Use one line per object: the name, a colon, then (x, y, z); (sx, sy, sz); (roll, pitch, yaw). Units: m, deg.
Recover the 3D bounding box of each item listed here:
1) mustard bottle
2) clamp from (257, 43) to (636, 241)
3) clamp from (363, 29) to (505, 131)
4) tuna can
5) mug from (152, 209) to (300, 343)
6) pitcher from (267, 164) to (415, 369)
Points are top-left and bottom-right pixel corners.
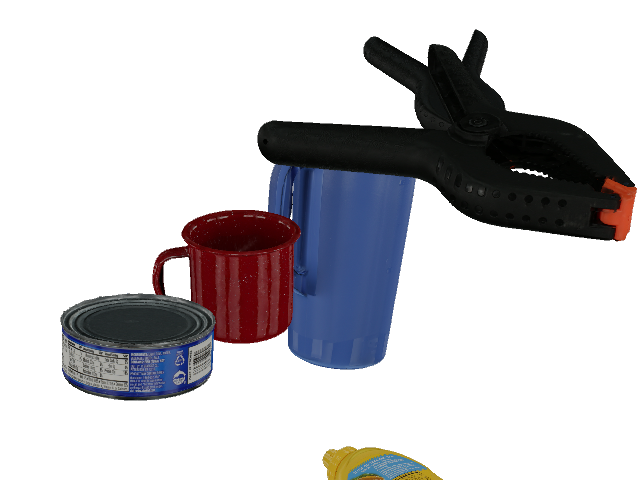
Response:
mustard bottle: (0.068, 0.235, 0.967); (0.096, 0.058, 0.192); (-17, 25, -36)
clamp: (0.077, -0.050, 0.606); (0.164, 0.036, 0.210); (-26, 41, -28)
clamp: (0.105, -0.135, 0.951); (0.120, 0.039, 0.171); (-5, 43, -4)
tuna can: (-0.102, 0.059, 0.601); (0.086, 0.034, 0.086); (3, 15, -1)
mug: (-0.074, 0.030, 0.845); (0.117, 0.081, 0.093); (-4, 23, -12)
pitcher: (0.020, 0.009, 1.129); (0.149, 0.243, 0.145); (6, 13, 2)
